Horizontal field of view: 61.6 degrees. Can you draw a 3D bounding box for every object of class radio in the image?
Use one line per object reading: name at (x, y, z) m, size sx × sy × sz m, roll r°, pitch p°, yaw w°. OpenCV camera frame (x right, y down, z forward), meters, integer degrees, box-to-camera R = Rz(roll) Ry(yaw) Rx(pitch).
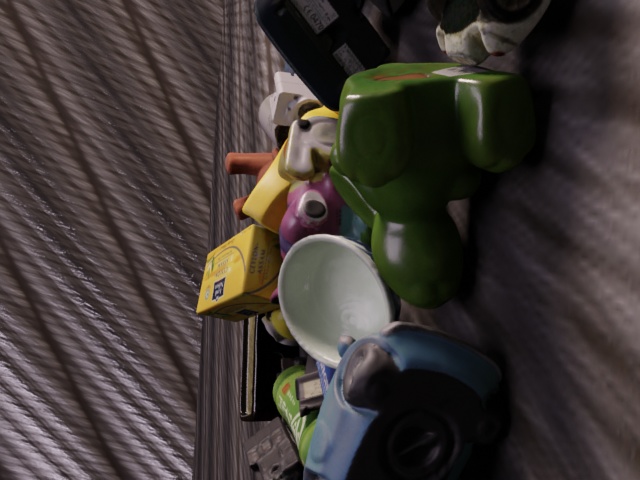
radio at (-0.087, 0.184, 0.894) m, size 0.131 × 0.073 × 0.229 m, roll 140°, pitch 130°, yaw -68°

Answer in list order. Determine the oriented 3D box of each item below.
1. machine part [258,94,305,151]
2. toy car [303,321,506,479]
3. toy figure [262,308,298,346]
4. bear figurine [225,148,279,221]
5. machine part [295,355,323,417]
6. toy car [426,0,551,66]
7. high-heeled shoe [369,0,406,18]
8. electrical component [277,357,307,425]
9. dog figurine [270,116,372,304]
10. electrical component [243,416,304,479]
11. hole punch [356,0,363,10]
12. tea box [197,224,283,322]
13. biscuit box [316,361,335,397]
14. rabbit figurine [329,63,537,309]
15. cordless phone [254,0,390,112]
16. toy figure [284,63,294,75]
machine part at (-0.046, -0.177, 0.824) m, size 0.243 × 0.079 × 0.079 m, roll -120°, pitch 37°, yaw -63°
toy car at (0.046, 0.129, 0.377) m, size 0.103 × 0.109 × 0.161 m, roll -138°, pitch 70°, yaw -77°
toy figure at (-0.049, 0.075, 0.785) m, size 0.180 × 0.082 × 0.089 m, roll -106°, pitch 29°, yaw -56°
bear figurine at (-0.072, -0.062, 0.814) m, size 0.196 × 0.132 × 0.120 m, roll -107°, pitch 9°, yaw -61°
machine part at (0.007, 0.142, 0.612) m, size 0.139 × 0.084 × 0.039 m, roll -103°, pitch -11°, yaw -66°
toy car at (0.117, -0.203, 0.311) m, size 0.074 × 0.056 × 0.201 m, roll -133°, pitch 54°, yaw -64°
high-heeled shoe at (0.083, -0.275, 0.461) m, size 0.145 × 0.086 × 0.249 m, roll -47°, pitch 17°, yaw 20°
electrical component at (-0.036, 0.222, 0.781) m, size 0.078 × 0.045 × 0.102 m, roll 61°, pitch -153°, yaw -66°
dog figurine at (-0.001, -0.002, 0.599) m, size 0.219 × 0.108 × 0.192 m, roll 111°, pitch 155°, yaw -52°
electrical component at (-0.034, 0.282, 0.639) m, size 0.114 × 0.058 × 0.134 m, roll 59°, pitch 170°, yaw -15°
hole punch at (0.007, -0.330, 0.668) m, size 0.142 × 0.092 × 0.116 m, roll 116°, pitch 149°, yaw -45°
tea box at (-0.106, 0.052, 0.745) m, size 0.170 × 0.068 × 0.098 m, roll -27°, pitch 50°, yaw 53°
biscuit box at (0.044, 0.158, 0.486) m, size 0.203 × 0.063 × 0.059 m, roll -107°, pitch 27°, yaw -48°
rabbit figurine at (0.058, -0.036, 0.393) m, size 0.159 × 0.121 × 0.170 m, roll -129°, pitch 30°, yaw -62°
cordless phone at (-0.003, -0.233, 0.608) m, size 0.089 × 0.146 × 0.184 m, roll -38°, pitch 23°, yaw 11°
toy figure at (-0.019, -0.291, 0.792) m, size 0.058 × 0.064 × 0.154 m, roll -29°, pitch -44°, yaw -64°
